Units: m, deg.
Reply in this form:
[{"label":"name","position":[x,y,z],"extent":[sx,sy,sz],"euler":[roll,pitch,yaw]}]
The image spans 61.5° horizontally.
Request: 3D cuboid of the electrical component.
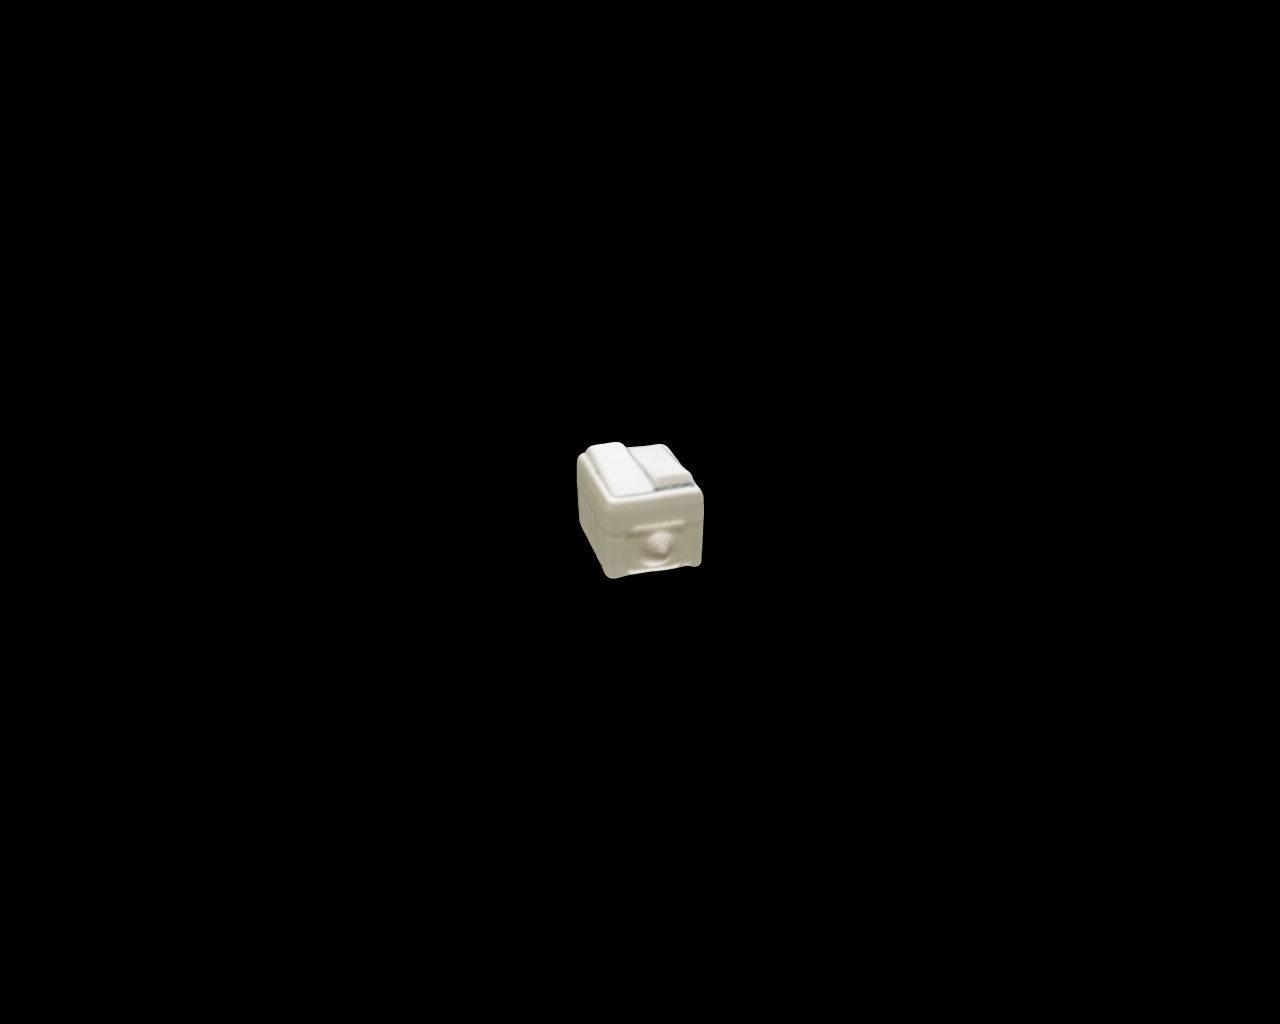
[{"label":"electrical component","position":[0.001,-0.003,0.650],"extent":[0.062,0.061,0.096],"euler":[-7,27,-14]}]
